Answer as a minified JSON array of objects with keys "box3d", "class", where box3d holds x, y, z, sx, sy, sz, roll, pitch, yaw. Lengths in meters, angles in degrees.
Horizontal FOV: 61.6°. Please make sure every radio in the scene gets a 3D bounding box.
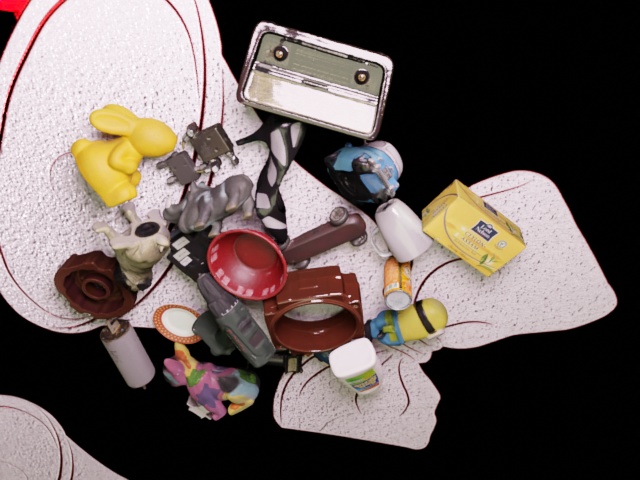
[{"box3d":[-0.004,-0.249,0.843,0.230,0.073,0.131,15,105,-3],"class":"radio"}]

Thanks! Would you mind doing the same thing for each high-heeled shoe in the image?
[{"box3d":[-0.054,-0.111,0.970,0.145,0.086,0.248,-13,121,13],"class":"high-heeled shoe"}]

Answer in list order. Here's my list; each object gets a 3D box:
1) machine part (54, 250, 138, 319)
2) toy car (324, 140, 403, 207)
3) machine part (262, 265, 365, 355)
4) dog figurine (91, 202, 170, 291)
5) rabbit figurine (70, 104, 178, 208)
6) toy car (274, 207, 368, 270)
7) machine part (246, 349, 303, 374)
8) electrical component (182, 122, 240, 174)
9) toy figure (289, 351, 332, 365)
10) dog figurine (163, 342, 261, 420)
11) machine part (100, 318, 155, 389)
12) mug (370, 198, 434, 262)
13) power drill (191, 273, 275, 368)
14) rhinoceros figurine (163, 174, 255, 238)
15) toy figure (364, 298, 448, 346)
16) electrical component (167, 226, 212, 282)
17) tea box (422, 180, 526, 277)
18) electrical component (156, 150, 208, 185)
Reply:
[{"box3d":[-0.498,0.101,1.209,0.179,0.056,0.179,4,127,5],"class":"machine part"},{"box3d":[0.086,-0.124,0.920,0.103,0.162,0.109,-43,110,-17],"class":"toy car"},{"box3d":[-0.011,0.152,1.120,0.201,0.087,0.201,-8,138,1],"class":"machine part"},{"box3d":[-0.354,0.040,1.092,0.173,0.121,0.190,30,141,36],"class":"dog figurine"},{"box3d":[-0.346,-0.168,0.972,0.173,0.122,0.162,-26,110,9],"class":"rabbit figurine"},{"box3d":[-0.002,-0.003,1.057,0.202,0.053,0.089,-24,137,27],"class":"toy car"},{"box3d":[-0.110,0.292,1.301,0.139,0.039,0.084,3,135,4],"class":"machine part"},{"box3d":[-0.202,-0.167,0.973,0.078,0.045,0.102,-13,123,19],"class":"electrical component"},{"box3d":[-0.005,0.248,1.240,0.154,0.064,0.057,19,164,0],"class":"toy figure"},{"box3d":[-0.276,0.329,1.312,0.191,0.108,0.219,-29,114,27],"class":"dog figurine"},{"box3d":[-0.471,0.280,1.320,0.079,0.079,0.242,-4,126,11],"class":"machine part"},{"box3d":[0.142,-0.019,1.015,0.110,0.081,0.107,-24,108,32],"class":"mug"},{"box3d":[-0.205,0.174,1.151,0.232,0.086,0.207,50,143,-7],"class":"power drill"},{"box3d":[-0.212,-0.066,1.007,0.190,0.112,0.073,-19,161,22],"class":"rhinoceros figurine"},{"box3d":[0.183,0.177,1.146,0.180,0.082,0.089,-10,126,18],"class":"toy figure"},{"box3d":[-0.246,0.021,1.111,0.115,0.058,0.134,-31,116,25],"class":"electrical component"},{"box3d":[0.282,-0.020,0.993,0.169,0.068,0.098,33,125,-14],"class":"tea box"},{"box3d":[-0.259,-0.139,1.017,0.094,0.021,0.063,-16,121,20],"class":"electrical component"}]
